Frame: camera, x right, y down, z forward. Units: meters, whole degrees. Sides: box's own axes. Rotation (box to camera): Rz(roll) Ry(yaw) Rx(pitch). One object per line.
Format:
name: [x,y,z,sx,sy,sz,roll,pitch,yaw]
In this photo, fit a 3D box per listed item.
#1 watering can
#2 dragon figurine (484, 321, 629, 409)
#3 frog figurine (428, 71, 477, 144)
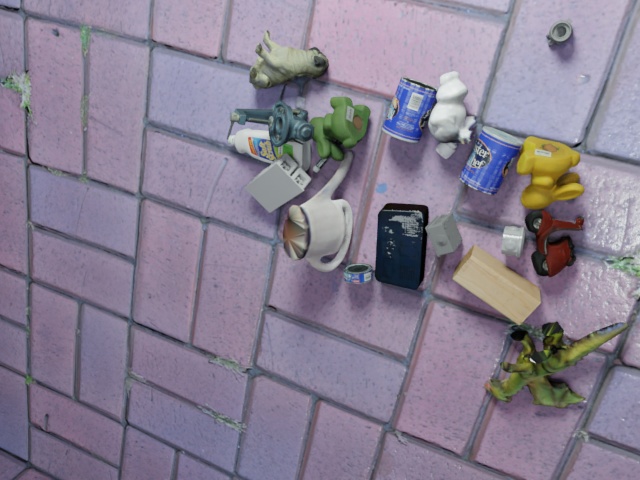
watering can: [0.004,-0.072,1.426,0.105,0.225,0.344,18,111,48]
dragon figurine: [0.636,0.355,1.390,0.407,0.125,0.239,-19,117,27]
frog figurine: [0.311,-0.321,1.256,0.122,0.140,0.157,-1,130,50]
